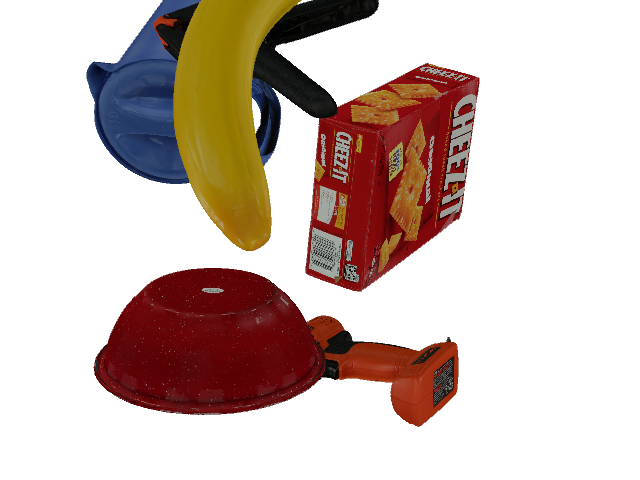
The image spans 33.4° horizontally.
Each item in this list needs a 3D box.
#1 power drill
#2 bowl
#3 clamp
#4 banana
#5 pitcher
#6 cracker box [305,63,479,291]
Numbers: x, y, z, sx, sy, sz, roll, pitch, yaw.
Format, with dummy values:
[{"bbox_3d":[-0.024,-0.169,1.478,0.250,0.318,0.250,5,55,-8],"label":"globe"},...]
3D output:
[{"bbox_3d":[0.024,0.125,1.017,0.188,0.057,0.184,9,20,29],"label":"power drill"},{"bbox_3d":[-0.075,0.059,0.737,0.162,0.055,0.162,1,18,-1],"label":"bowl"},{"bbox_3d":[-0.041,-0.158,0.813,0.172,0.120,0.039,19,-33,21],"label":"clamp"},{"bbox_3d":[-0.037,-0.083,0.521,0.069,0.197,0.037,11,-35,6],"label":"banana"},{"bbox_3d":[-0.120,-0.169,1.067,0.145,0.149,0.242,-9,35,15],"label":"pitcher"},{"bbox_3d":[0.075,-0.066,1.040,0.072,0.164,0.213,20,30,27],"label":"cracker box"}]
